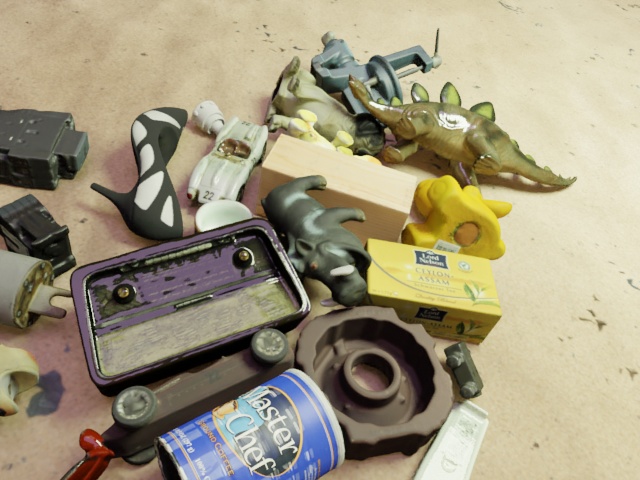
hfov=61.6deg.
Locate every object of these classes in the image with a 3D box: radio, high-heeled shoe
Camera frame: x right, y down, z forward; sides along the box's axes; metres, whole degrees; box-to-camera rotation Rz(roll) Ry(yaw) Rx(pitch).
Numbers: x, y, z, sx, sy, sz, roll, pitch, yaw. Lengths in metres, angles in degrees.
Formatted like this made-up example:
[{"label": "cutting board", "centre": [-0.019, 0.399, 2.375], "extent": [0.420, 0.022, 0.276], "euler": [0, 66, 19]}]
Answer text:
[{"label": "radio", "centre": [-0.139, 0.066, 0.582], "extent": [0.230, 0.073, 0.131], "euler": [-16, 70, -23]}, {"label": "high-heeled shoe", "centre": [-0.206, -0.102, 0.759], "extent": [0.145, 0.086, 0.249], "euler": [24, 50, 4]}]

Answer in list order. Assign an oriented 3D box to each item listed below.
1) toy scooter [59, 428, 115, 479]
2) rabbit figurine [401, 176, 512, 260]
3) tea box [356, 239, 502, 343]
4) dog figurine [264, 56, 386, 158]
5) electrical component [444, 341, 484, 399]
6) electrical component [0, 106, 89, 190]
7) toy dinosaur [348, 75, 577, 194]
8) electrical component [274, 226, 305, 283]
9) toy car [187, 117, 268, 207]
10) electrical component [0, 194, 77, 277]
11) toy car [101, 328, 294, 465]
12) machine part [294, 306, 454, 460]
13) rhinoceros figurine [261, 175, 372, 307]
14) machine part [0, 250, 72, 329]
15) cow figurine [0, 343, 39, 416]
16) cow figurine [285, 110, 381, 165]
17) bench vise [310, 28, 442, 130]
[{"label": "toy scooter", "centre": [-0.173, 0.231, 0.423], "extent": [0.184, 0.075, 0.135], "euler": [17, 70, 9]}, {"label": "rabbit figurine", "centre": [0.198, -0.042, 0.783], "extent": [0.162, 0.121, 0.173], "euler": [10, 24, -13]}, {"label": "tea box", "centre": [0.135, 0.065, 0.691], "extent": [0.170, 0.068, 0.098], "euler": [8, 45, -6]}, {"label": "dog figurine", "centre": [0.013, -0.214, 0.927], "extent": [0.190, 0.121, 0.172], "euler": [20, 38, -21]}, {"label": "electrical component", "centre": [0.169, 0.151, 0.624], "extent": [0.094, 0.021, 0.063], "euler": [11, 54, -67]}, {"label": "electrical component", "centre": [-0.397, -0.129, 0.747], "extent": [0.134, 0.058, 0.115], "euler": [4, 48, -10]}, {"label": "toy dinosaur", "centre": [0.251, -0.162, 0.898], "extent": [0.471, 0.105, 0.198], "euler": [26, 48, -14]}, {"label": "electrical component", "centre": [-0.052, 0.017, 0.704], "extent": [0.078, 0.045, 0.102], "euler": [11, 45, -2]}, {"label": "toy car", "centre": [-0.134, -0.116, 0.804], "extent": [0.074, 0.056, 0.202], "euler": [17, 44, 2]}, {"label": "electrical component", "centre": [-0.348, -0.012, 0.636], "extent": [0.119, 0.074, 0.048], "euler": [34, 48, 22]}, {"label": "toy car", "centre": [-0.116, 0.149, 0.529], "extent": [0.202, 0.089, 0.053], "euler": [-19, 54, -28]}, {"label": "machine part", "centre": [0.054, 0.153, 0.593], "extent": [0.179, 0.056, 0.179], "euler": [7, 45, -7]}, {"label": "rhinoceros figurine", "centre": [-0.001, -0.002, 0.657], "extent": [0.112, 0.073, 0.190], "euler": [-15, 53, -35]}, {"label": "machine part", "centre": [-0.385, 0.038, 0.574], "extent": [0.243, 0.079, 0.079], "euler": [14, 45, 0]}, {"label": "cow figurine", "centre": [-0.348, 0.153, 0.466], "extent": [0.195, 0.085, 0.127], "euler": [-25, 67, -32]}, {"label": "cow figurine", "centre": [0.012, -0.120, 0.834], "extent": [0.167, 0.098, 0.068], "euler": [30, 38, -12]}, {"label": "bench vise", "centre": [0.108, -0.312, 1.000], "extent": [0.241, 0.128, 0.224], "euler": [-24, 63, -12]}]
